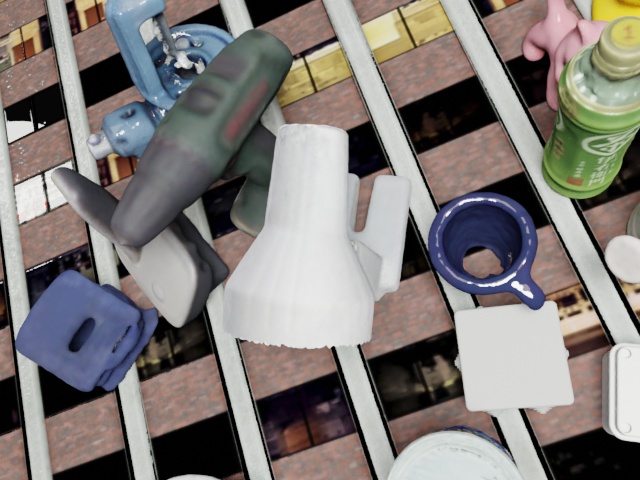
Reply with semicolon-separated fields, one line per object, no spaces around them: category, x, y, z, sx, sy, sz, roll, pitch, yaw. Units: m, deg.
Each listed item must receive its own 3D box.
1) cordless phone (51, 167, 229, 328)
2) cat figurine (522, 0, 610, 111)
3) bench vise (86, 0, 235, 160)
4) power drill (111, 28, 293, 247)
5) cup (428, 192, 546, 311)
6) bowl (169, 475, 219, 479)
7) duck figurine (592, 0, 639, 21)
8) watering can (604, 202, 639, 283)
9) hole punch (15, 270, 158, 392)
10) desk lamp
cordless phone;-0.187;0.006;0.576;0.147;0.185;0.094;43;89;22
cat figurine;0.246;-0.185;0.545;0.067;0.118;0.127;-22;69;9
bench vise;-0.167;-0.162;0.601;0.121;0.220;0.207;33;85;22
power drill;-0.084;-0.073;0.557;0.075;0.209;0.230;22;81;21
cup;0.157;0.022;0.522;0.091;0.095;0.117;-41;68;2
bowl;-0.104;0.301;0.527;0.167;0.075;0.167;-4;73;15
duck figurine;0.314;-0.236;0.557;0.077;0.086;0.104;-24;69;8
watering can;0.306;-0.022;0.439;0.100;0.194;0.173;37;87;22
hole punch;-0.249;0.098;0.618;0.101;0.091;0.109;30;84;22
desk lamp;0.005;0.002;0.508;0.117;0.214;0.203;5;76;17
